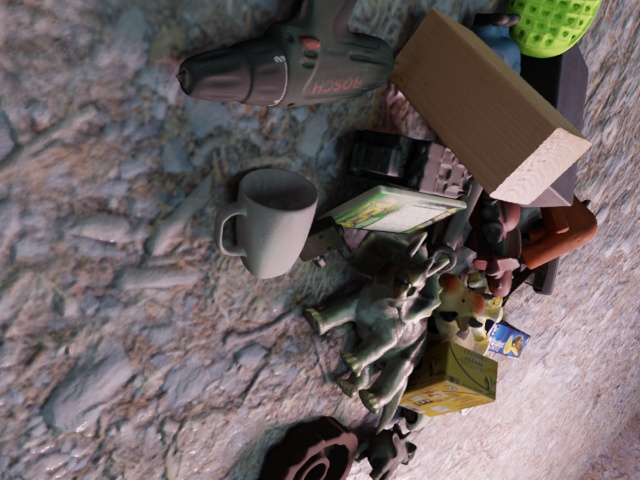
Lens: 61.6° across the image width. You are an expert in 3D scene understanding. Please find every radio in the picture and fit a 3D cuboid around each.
[{"bbox_3d":[0.313,-0.164,0.749,0.131,0.073,0.229,23,76,-49],"label":"radio"}]

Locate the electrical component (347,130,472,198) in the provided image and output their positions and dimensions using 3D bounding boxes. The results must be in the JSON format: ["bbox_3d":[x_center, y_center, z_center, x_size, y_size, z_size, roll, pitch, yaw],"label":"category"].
[{"bbox_3d":[0.101,-0.090,0.632,0.134,0.115,0.058,4,100,-43],"label":"electrical component"}]

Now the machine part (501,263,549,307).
[{"bbox_3d":[0.356,0.084,0.992,0.139,0.039,0.084,-48,161,29],"label":"machine part"}]

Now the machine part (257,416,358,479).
[{"bbox_3d":[-0.019,0.366,0.863,0.179,0.056,0.179,-23,128,-32],"label":"machine part"}]

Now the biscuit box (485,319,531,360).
[{"bbox_3d":[0.350,0.188,1.073,0.202,0.063,0.059,23,98,-47],"label":"biscuit box"}]

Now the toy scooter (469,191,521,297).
[{"bbox_3d":[0.261,-0.003,0.804,0.135,0.075,0.183,-5,90,-66],"label":"toy scooter"}]

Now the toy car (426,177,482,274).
[{"bbox_3d":[0.197,-0.043,0.779,0.053,0.089,0.202,22,107,-1],"label":"toy car"}]

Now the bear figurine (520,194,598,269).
[{"bbox_3d":[0.361,-0.072,0.882,0.132,0.195,0.120,-32,-177,38],"label":"bear figurine"}]

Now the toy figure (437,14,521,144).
[{"bbox_3d":[0.205,-0.194,0.689,0.082,0.089,0.180,-4,110,-23],"label":"toy figure"}]

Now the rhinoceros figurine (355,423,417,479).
[{"bbox_3d":[0.120,0.378,0.968,0.112,0.073,0.190,-46,150,-7],"label":"rhinoceros figurine"}]

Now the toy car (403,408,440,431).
[{"bbox_3d":[0.217,0.278,1.016,0.073,0.056,0.201,-1,115,-42],"label":"toy car"}]

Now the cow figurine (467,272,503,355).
[{"bbox_3d":[0.271,0.114,0.945,0.068,0.098,0.167,-29,135,-69],"label":"cow figurine"}]

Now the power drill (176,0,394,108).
[{"bbox_3d":[-0.010,-0.219,0.481,0.232,0.086,0.207,-7,116,-41],"label":"power drill"}]

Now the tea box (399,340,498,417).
[{"bbox_3d":[0.193,0.228,0.866,0.098,0.169,0.068,25,56,-16],"label":"tea box"}]

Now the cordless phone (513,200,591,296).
[{"bbox_3d":[0.465,0.006,1.049,0.184,0.089,0.146,-33,133,-28],"label":"cordless phone"}]

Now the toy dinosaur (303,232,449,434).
[{"bbox_3d":[0.103,0.137,0.784,0.192,0.131,0.404,-36,142,-14],"label":"toy dinosaur"}]

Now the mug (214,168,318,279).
[{"bbox_3d":[-0.060,-0.008,0.571,0.109,0.081,0.107,-21,137,-36],"label":"mug"}]

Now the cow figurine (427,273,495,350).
[{"bbox_3d":[0.207,0.127,0.852,0.085,0.127,0.194,-54,143,-32],"label":"cow figurine"}]

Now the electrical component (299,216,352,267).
[{"bbox_3d":[-0.001,-0.002,0.646,0.063,0.021,0.093,-22,136,13],"label":"electrical component"}]
